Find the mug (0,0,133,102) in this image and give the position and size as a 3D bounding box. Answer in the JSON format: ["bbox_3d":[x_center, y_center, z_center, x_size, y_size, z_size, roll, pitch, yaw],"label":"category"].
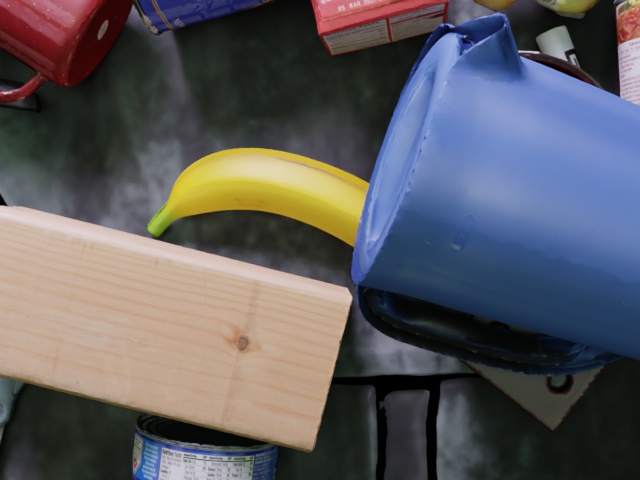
[{"bbox_3d":[-0.168,-0.134,0.628,0.081,0.093,0.117,33,82,-1],"label":"mug"}]

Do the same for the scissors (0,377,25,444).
[{"bbox_3d":[-0.183,0.099,0.670,0.096,0.016,0.202,-1,92,5],"label":"scissors"}]

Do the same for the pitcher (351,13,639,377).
[{"bbox_3d":[0.141,0.002,0.532,0.242,0.149,0.145,19,81,-5],"label":"pitcher"}]

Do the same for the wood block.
[{"bbox_3d":[-0.093,0.048,0.613,0.206,0.090,0.091,14,90,-1],"label":"wood block"}]

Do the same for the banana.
[{"bbox_3d":[-0.006,-0.016,0.643,0.198,0.037,0.070,14,122,8],"label":"banana"}]

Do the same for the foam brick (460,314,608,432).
[{"bbox_3d":[0.119,0.065,0.622,0.078,0.051,0.053,37,94,4],"label":"foam brick"}]

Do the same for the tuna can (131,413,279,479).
[{"bbox_3d":[-0.067,0.125,0.624,0.086,0.086,0.034,7,93,5],"label":"tuna can"}]

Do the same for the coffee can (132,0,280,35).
[{"bbox_3d":[-0.041,-0.185,0.609,0.140,0.102,0.103,-14,89,6],"label":"coffee can"}]

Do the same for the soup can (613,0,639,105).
[{"bbox_3d":[0.204,-0.088,0.603,0.068,0.068,0.102,-3,91,5],"label":"soup can"}]

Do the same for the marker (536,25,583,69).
[{"bbox_3d":[0.159,-0.068,0.632,0.020,0.020,0.121,-22,89,5],"label":"marker"}]

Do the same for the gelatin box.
[{"bbox_3d":[0.034,-0.133,0.609,0.073,0.089,0.030,-13,90,6],"label":"gelatin box"}]

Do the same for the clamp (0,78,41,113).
[{"bbox_3d":[-0.257,-0.097,0.663,0.120,0.039,0.171,-40,87,2],"label":"clamp"}]
